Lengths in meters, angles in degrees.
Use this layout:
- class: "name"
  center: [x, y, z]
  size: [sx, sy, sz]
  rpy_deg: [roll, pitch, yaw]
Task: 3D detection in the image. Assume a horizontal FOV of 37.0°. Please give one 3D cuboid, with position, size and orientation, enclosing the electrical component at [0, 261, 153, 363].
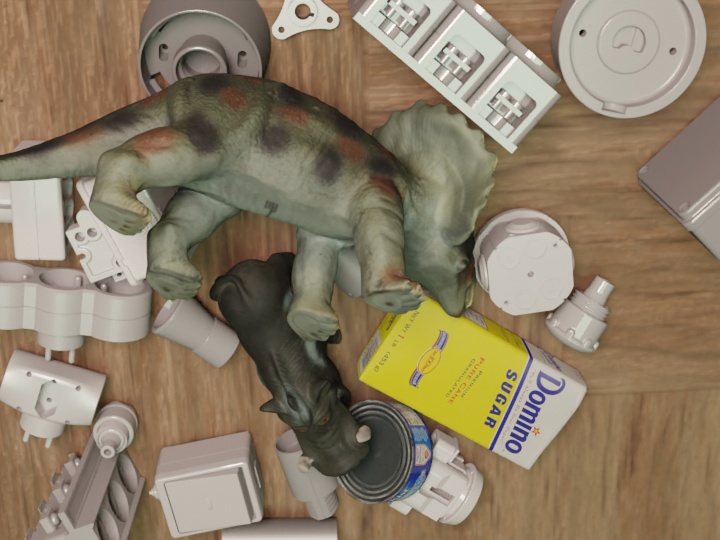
- class: "electrical component"
  center: [-0.239, 0.041, 0.861]
  size: [0.138, 0.052, 0.073]
  rpy_deg: [7, 110, -6]

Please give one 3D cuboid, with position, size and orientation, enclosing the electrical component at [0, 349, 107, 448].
- class: "electrical component"
  center: [-0.259, 0.112, 0.892]
  size: [0.077, 0.043, 0.079]
  rpy_deg: [18, 109, -10]

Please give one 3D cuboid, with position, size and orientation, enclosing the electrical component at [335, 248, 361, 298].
- class: "electrical component"
  center: [0.000, 0.000, 0.865]
  size: [0.043, 0.043, 0.081]
  rpy_deg: [-44, 108, 12]

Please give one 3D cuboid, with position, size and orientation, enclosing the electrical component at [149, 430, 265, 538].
- class: "electrical component"
  center: [-0.134, 0.186, 0.919]
  size: [0.096, 0.061, 0.061]
  rpy_deg: [-12, 111, 1]

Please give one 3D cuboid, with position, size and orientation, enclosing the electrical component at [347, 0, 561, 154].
- class: "electrical component"
  center: [0.069, -0.164, 0.782]
  size: [0.150, 0.089, 0.061]
  rpy_deg: [38, 104, -16]

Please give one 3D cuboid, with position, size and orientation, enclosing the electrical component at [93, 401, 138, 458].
- class: "electrical component"
  center: [-0.205, 0.136, 0.895]
  size: [0.035, 0.061, 0.035]
  rpy_deg: [-1, 111, -3]

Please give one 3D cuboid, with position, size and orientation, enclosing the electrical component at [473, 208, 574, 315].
- class: "electrical component"
  center: [0.133, -0.005, 0.867]
  size: [0.080, 0.051, 0.080]
  rpy_deg: [-1, 111, -3]

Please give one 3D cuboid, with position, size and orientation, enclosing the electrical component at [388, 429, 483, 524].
- class: "electrical component"
  center: [0.069, 0.184, 0.934]
  size: [0.057, 0.058, 0.078]
  rpy_deg: [32, 106, -11]

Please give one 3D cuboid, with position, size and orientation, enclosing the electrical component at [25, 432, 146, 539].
- class: "electrical component"
  center: [-0.225, 0.199, 0.886]
  size: [0.063, 0.121, 0.078]
  rpy_deg: [-21, 111, 8]

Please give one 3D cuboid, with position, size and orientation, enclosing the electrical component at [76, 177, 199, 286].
- class: "electrical component"
  center: [-0.157, -0.049, 0.808]
  size: [0.048, 0.099, 0.099]
  rpy_deg: [-18, 112, 17]

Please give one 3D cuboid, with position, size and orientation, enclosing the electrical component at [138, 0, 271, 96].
- class: "electrical component"
  center: [-0.116, -0.161, 0.798]
  size: [0.099, 0.064, 0.099]
  rpy_deg: [-1, 125, -2]

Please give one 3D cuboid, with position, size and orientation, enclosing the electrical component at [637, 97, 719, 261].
- class: "electrical component"
  center: [0.282, -0.075, 0.820]
  size: [0.056, 0.108, 0.109]
  rpy_deg: [42, 103, -19]

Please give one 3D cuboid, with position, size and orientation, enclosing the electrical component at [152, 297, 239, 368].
- class: "electrical component"
  center: [-0.131, 0.050, 0.879]
  size: [0.065, 0.044, 0.044]
  rpy_deg: [38, 104, -21]

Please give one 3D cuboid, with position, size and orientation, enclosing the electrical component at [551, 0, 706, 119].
- class: "electrical component"
  center: [0.195, -0.173, 0.802]
  size: [0.108, 0.060, 0.108]
  rpy_deg: [-1, 111, -3]

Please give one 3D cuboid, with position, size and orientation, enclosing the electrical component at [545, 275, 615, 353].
- class: "electrical component"
  center: [0.187, 0.034, 0.890]
  size: [0.048, 0.048, 0.062]
  rpy_deg: [29, 100, -14]

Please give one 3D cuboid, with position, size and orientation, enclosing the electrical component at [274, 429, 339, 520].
- class: "electrical component"
  center: [-0.041, 0.179, 0.932]
  size: [0.043, 0.043, 0.081]
  rpy_deg: [-17, 111, 3]

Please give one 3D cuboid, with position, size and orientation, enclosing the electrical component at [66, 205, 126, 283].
- class: "electrical component"
  center: [-0.197, -0.025, 0.837]
  size: [0.048, 0.055, 0.066]
  rpy_deg: [-20, 111, 4]

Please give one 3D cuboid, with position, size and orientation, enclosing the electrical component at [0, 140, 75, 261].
- class: "electrical component"
  center: [-0.263, -0.054, 0.826]
  size: [0.076, 0.047, 0.083]
  rpy_deg: [1, 111, -4]
